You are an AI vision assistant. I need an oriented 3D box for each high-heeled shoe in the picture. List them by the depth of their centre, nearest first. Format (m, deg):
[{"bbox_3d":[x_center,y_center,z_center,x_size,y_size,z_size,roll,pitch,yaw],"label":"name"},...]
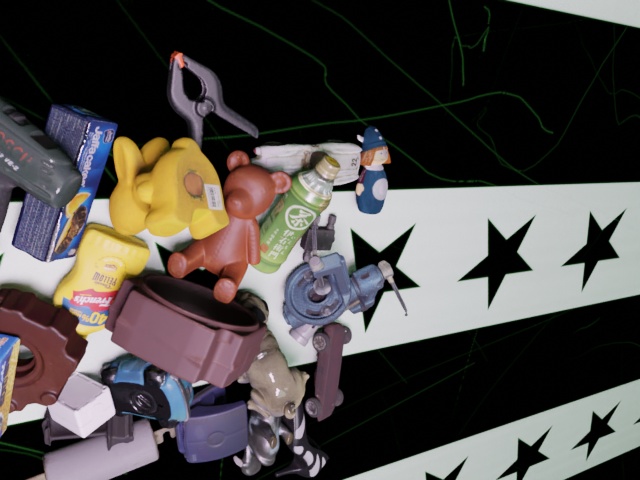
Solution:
[{"bbox_3d":[-0.024,0.394,1.119,0.145,0.086,0.248,-6,114,-39],"label":"high-heeled shoe"}]

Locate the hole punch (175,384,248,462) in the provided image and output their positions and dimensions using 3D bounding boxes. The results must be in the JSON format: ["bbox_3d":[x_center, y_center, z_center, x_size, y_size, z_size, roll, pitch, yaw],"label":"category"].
[{"bbox_3d":[-0.191,0.332,0.958,0.116,0.092,0.142,-24,128,-42],"label":"hole punch"}]

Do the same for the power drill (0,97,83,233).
[{"bbox_3d":[-0.420,-0.078,0.644,0.232,0.086,0.207,32,96,-8],"label":"power drill"}]

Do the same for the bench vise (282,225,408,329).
[{"bbox_3d":[0.030,0.078,0.945,0.224,0.129,0.240,-15,152,1],"label":"bench vise"}]

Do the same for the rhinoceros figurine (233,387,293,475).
[{"bbox_3d":[-0.113,0.357,1.027,0.073,0.112,0.190,1,100,-61],"label":"rhinoceros figurine"}]

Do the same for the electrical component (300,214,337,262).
[{"bbox_3d":[-0.002,-0.003,0.979,0.063,0.021,0.094,4,109,-32],"label":"electrical component"}]

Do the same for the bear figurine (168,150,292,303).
[{"bbox_3d":[-0.131,-0.025,0.813,0.120,0.132,0.195,30,119,2],"label":"bear figurine"}]

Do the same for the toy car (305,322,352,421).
[{"bbox_3d":[0.013,0.260,1.074,0.089,0.053,0.202,-10,110,-54],"label":"toy car"}]

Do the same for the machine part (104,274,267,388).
[{"bbox_3d":[-0.190,0.125,0.795,0.201,0.202,0.087,4,109,-80],"label":"machine part"}]

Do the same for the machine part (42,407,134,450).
[{"bbox_3d":[-0.373,0.298,0.870,0.139,0.084,0.039,4,142,-20],"label":"machine part"}]

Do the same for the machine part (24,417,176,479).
[{"bbox_3d":[-0.363,0.360,0.896,0.243,0.079,0.079,-14,118,-24],"label":"machine part"}]

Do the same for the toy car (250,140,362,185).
[{"bbox_3d":[-0.021,-0.125,0.890,0.202,0.056,0.073,-8,116,-28],"label":"toy car"}]

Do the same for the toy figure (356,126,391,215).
[{"bbox_3d":[0.096,-0.124,0.963,0.064,0.058,0.154,-40,137,-59],"label":"toy figure"}]

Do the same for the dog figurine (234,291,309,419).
[{"bbox_3d":[-0.098,0.198,0.927,0.121,0.173,0.190,-34,133,-27],"label":"dog figurine"}]

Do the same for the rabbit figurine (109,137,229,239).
[{"bbox_3d":[-0.234,-0.065,0.741,0.122,0.173,0.162,-18,90,-57],"label":"rabbit figurine"}]

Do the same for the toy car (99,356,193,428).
[{"bbox_3d":[-0.268,0.229,0.871,0.103,0.162,0.109,-50,135,-59],"label":"toy car"}]

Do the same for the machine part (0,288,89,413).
[{"bbox_3d":[-0.421,0.155,0.745,0.179,0.056,0.179,-3,114,-6],"label":"machine part"}]

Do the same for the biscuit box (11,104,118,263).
[{"bbox_3d":[-0.337,-0.074,0.710,0.202,0.063,0.059,-67,170,11],"label":"biscuit box"}]
